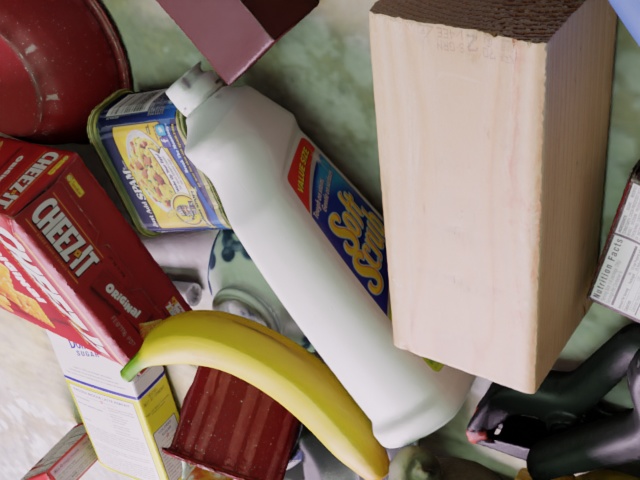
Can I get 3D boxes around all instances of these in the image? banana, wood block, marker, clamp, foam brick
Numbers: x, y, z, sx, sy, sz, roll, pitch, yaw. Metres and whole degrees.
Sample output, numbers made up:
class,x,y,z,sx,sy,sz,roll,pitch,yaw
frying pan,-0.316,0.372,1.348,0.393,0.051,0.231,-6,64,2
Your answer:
class,x,y,z,sx,sy,sz,roll,pitch,yaw
banana,-0.038,0.089,0.690,0.198,0.037,0.070,19,113,22
wood block,0.090,-0.035,0.549,0.090,0.090,0.206,17,134,28
marker,-0.145,0.039,0.857,0.121,0.020,0.020,4,127,37
clamp,0.212,0.105,0.562,0.164,0.036,0.210,23,142,9
foam brick,-0.050,-0.139,0.602,0.078,0.051,0.053,50,138,-8
clamp,0.157,0.099,0.650,0.172,0.039,0.120,-7,119,39

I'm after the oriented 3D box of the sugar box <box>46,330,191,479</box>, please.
class,x,y,z,sx,sy,sz,roll,pitch,yaw
sugar box,-0.176,0.137,0.949,0.093,0.048,0.176,12,127,31

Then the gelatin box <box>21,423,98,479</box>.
class,x,y,z,sx,sy,sz,roll,pitch,yaw
gelatin box,-0.241,0.212,1.031,0.030,0.089,0.073,51,139,-10

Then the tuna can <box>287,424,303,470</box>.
class,x,y,z,sx,sy,sz,roll,pitch,yaw
tuna can,-0.045,0.136,0.810,0.086,0.086,0.033,25,178,20

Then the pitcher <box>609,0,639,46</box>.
class,x,y,z,sx,sy,sz,roll,pitch,yaw
pitcher,0.133,-0.167,0.375,0.149,0.145,0.243,-37,95,17

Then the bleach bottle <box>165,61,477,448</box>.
class,x,y,z,sx,sy,sz,roll,pitch,yaw
bleach bottle,-0.004,0.001,0.646,0.068,0.102,0.251,-34,100,36

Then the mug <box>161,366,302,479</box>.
class,x,y,z,sx,sy,sz,roll,pitch,yaw
mug,-0.061,0.123,0.760,0.093,0.081,0.117,25,168,-34

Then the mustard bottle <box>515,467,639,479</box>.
class,x,y,z,sx,sy,sz,roll,pitch,yaw
mustard bottle,0.211,0.197,0.675,0.192,0.058,0.096,25,143,20

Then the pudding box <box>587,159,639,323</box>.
class,x,y,z,sx,sy,sz,roll,pitch,yaw
pudding box,0.202,0.014,0.541,0.114,0.039,0.090,28,139,20

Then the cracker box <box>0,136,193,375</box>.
class,x,y,z,sx,sy,sz,roll,pitch,yaw
cracker box,-0.214,0.002,0.791,0.214,0.072,0.164,15,147,45

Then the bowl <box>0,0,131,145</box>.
class,x,y,z,sx,sy,sz,roll,pitch,yaw
bowl,-0.211,-0.124,0.743,0.162,0.055,0.162,22,135,23

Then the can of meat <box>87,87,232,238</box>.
class,x,y,z,sx,sy,sz,roll,pitch,yaw
can of meat,-0.092,-0.053,0.707,0.084,0.057,0.102,-2,123,38
